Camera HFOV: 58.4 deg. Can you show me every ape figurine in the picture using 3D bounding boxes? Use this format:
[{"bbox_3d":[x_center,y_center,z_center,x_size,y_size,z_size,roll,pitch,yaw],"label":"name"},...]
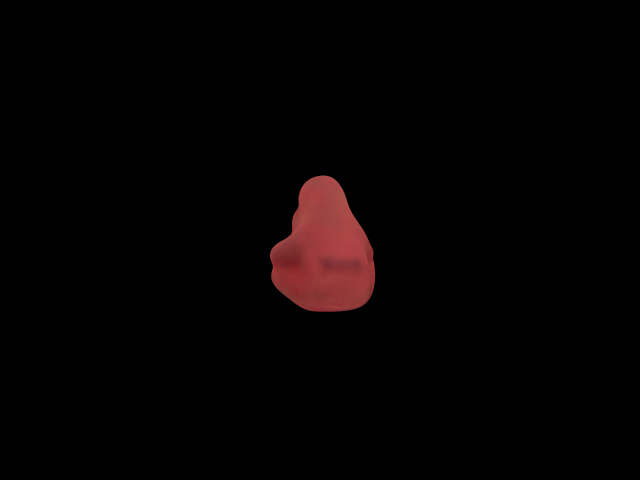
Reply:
[{"bbox_3d":[0.004,0.001,0.400,0.078,0.092,0.076,0,2,-11],"label":"ape figurine"}]
